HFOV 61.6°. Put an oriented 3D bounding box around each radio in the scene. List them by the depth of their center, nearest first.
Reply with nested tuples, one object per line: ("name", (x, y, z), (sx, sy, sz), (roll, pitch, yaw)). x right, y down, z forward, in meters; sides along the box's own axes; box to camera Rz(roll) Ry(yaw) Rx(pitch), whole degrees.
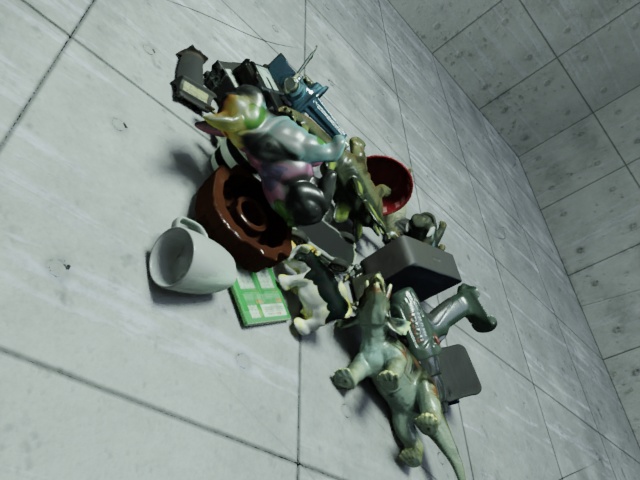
("radio", (0.199, 0.070, 1.172), (0.229, 0.131, 0.073), (19, 46, -47))

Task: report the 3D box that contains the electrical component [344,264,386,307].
("electrical component", (0.091, 0.096, 1.057), (0.045, 0.078, 0.102), (56, 24, -57))

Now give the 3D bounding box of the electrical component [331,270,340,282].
("electrical component", (0.011, 0.083, 0.990), (0.094, 0.021, 0.063), (13, 52, -52))

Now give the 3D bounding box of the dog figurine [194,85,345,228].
("dog figurine", (-0.086, -0.129, 0.827), (0.219, 0.108, 0.191), (14, 89, -21))

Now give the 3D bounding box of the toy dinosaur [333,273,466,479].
("toy dinosaur", (0.148, 0.250, 0.952), (0.404, 0.131, 0.192), (58, 29, -12))

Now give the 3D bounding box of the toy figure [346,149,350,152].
("toy figure", (0.050, -0.197, 1.277), (0.154, 0.058, 0.064), (50, 53, -19))

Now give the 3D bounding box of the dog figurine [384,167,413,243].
("dog figurine", (0.191, -0.077, 1.357), (0.172, 0.121, 0.190), (-14, 88, -56))

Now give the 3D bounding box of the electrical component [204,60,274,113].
("electrical component", (-0.154, -0.290, 1.066), (0.134, 0.058, 0.115), (-20, 81, -60))

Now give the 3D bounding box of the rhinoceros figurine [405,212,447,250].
("rhinoceros figurine", (0.243, 0.001, 1.260), (0.112, 0.073, 0.190), (-55, 149, -26))

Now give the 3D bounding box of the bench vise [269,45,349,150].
("bench vise", (-0.018, -0.290, 1.163), (0.240, 0.129, 0.224), (47, -4, -8))

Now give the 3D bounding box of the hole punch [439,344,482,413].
("hole punch", (0.250, 0.285, 1.109), (0.116, 0.092, 0.142), (-4, 64, -23))

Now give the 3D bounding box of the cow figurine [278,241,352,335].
("cow figurine", (-0.013, 0.064, 0.888), (0.068, 0.098, 0.167), (12, 55, -67))

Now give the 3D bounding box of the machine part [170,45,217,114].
("machine part", (-0.230, -0.293, 0.977), (0.084, 0.039, 0.139), (17, 50, -38))

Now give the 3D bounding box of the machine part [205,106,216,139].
("machine part", (-0.113, -0.179, 1.001), (0.243, 0.079, 0.079), (30, 39, -37))

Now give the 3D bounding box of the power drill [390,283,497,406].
("power drill", (0.250, 0.189, 1.078), (0.207, 0.086, 0.232), (-21, 74, -19))

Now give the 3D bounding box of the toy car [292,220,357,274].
("toy car", (-0.002, -0.003, 1.011), (0.201, 0.056, 0.073), (34, 59, -36))

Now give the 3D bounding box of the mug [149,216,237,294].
("mug", (-0.168, 0.026, 0.732), (0.107, 0.081, 0.110), (32, 33, -54))

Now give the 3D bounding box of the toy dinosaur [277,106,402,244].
("toy dinosaur", (0.056, -0.121, 1.085), (0.470, 0.105, 0.199), (45, 26, -35))

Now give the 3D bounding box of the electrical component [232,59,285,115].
("electrical component", (-0.107, -0.280, 1.019), (0.075, 0.048, 0.119), (-12, 73, -58))

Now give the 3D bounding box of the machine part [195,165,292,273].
("machine part", (-0.117, -0.034, 0.847), (0.179, 0.056, 0.179), (38, 32, -29))
